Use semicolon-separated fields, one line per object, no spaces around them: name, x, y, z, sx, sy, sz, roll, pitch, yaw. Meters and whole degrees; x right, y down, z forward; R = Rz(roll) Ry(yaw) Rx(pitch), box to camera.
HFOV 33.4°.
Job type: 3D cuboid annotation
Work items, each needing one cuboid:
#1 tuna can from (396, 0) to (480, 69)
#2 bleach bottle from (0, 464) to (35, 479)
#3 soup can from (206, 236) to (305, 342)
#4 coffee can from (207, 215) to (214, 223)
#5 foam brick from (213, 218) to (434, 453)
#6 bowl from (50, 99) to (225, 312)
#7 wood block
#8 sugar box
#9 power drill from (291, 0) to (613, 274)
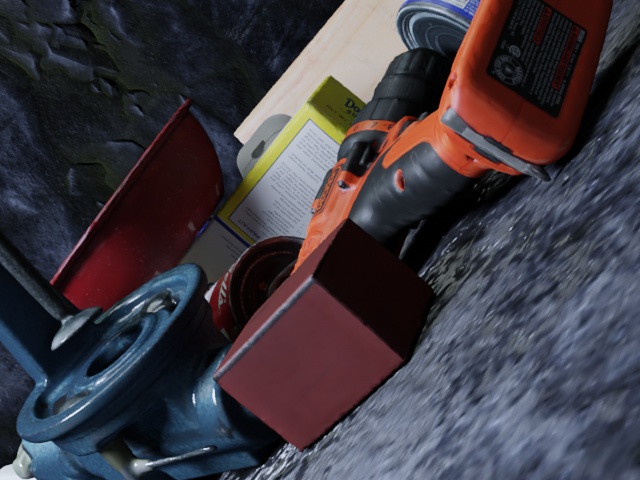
tuna can;0.086;-0.117;0.606;0.033;0.086;0.086;-55;6;-12
bleach bottle;-0.145;0.130;0.851;0.103;0.068;0.250;-5;28;26
soup can;-0.032;0.044;0.613;0.068;0.068;0.102;-54;5;-25
coffee can;-0.129;0.025;1.120;0.103;0.140;0.103;-50;6;7
foam brick;0.002;0.040;0.452;0.078;0.051;0.053;-47;6;35
bowl;-0.109;-0.010;0.679;0.162;0.055;0.162;-53;8;10
wood block;0.045;-0.123;0.810;0.206;0.090;0.090;-48;-18;16
sugar box;-0.012;-0.011;0.673;0.176;0.093;0.048;-46;7;42
power drill;0.059;-0.058;0.510;0.188;0.057;0.184;-46;19;57
